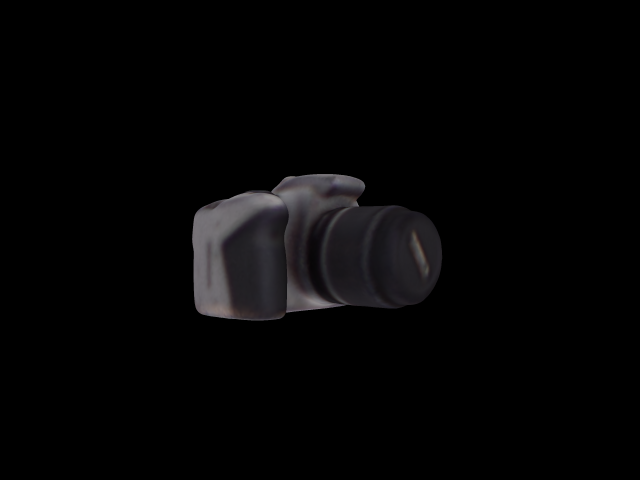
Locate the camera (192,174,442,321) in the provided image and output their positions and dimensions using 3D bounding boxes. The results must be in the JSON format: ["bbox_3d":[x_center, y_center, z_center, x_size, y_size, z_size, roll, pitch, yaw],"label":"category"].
[{"bbox_3d":[0.004,0.001,0.400,0.136,0.101,0.144,0,0,44],"label":"camera"}]
